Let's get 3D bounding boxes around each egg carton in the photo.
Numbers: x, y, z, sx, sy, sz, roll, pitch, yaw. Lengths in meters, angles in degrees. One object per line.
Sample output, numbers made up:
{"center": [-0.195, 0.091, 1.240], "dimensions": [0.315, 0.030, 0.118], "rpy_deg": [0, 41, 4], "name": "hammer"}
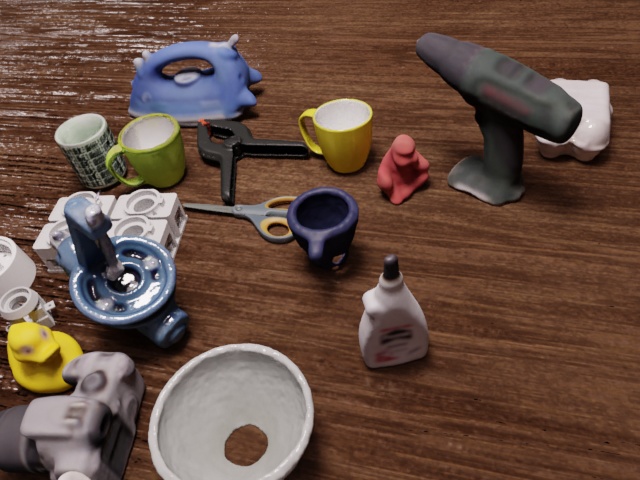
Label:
{"center": [0.383, -0.185, 0.866], "dimensions": [0.107, 0.069, 0.150], "rpy_deg": [7, 49, 16], "name": "egg carton"}

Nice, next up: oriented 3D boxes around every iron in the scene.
{"center": [-0.241, -0.289, 1.018], "dimensions": [0.258, 0.142, 0.118], "rpy_deg": [-3, 47, 7], "name": "iron"}

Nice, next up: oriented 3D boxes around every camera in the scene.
{"center": [-0.276, 0.191, 0.609], "dimensions": [0.136, 0.101, 0.143], "rpy_deg": [-3, 47, 7], "name": "camera"}

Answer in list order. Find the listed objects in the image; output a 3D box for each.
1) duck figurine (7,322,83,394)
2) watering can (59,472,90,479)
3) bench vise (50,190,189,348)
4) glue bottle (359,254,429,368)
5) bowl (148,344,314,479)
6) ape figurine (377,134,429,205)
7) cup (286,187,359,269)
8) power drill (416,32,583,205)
{"center": [-0.341, 0.130, 0.686], "dimensions": [0.104, 0.086, 0.078], "rpy_deg": [19, 53, 25], "name": "duck figurine"}
{"center": [-0.279, 0.255, 0.486], "dimensions": [0.100, 0.194, 0.173], "rpy_deg": [33, 60, 33], "name": "watering can"}
{"center": [-0.268, 0.028, 0.676], "dimensions": [0.207, 0.220, 0.121], "rpy_deg": [9, 50, 18], "name": "bench vise"}
{"center": [0.076, 0.074, 0.607], "dimensions": [0.078, 0.173, 0.037], "rpy_deg": [-15, 47, -3], "name": "glue bottle"}
{"center": [-0.085, 0.196, 0.590], "dimensions": [0.167, 0.075, 0.167], "rpy_deg": [-5, 47, 5], "name": "bowl"}
{"center": [0.119, -0.110, 0.826], "dimensions": [0.077, 0.092, 0.076], "rpy_deg": [-6, 47, 5], "name": "ape figurine"}
{"center": [0.007, 0.003, 0.739], "dimensions": [0.091, 0.095, 0.118], "rpy_deg": [0, 48, 10], "name": "cup"}
{"center": [0.225, -0.157, 0.771], "dimensions": [0.228, 0.209, 0.076], "rpy_deg": [28, 58, 31], "name": "power drill"}
